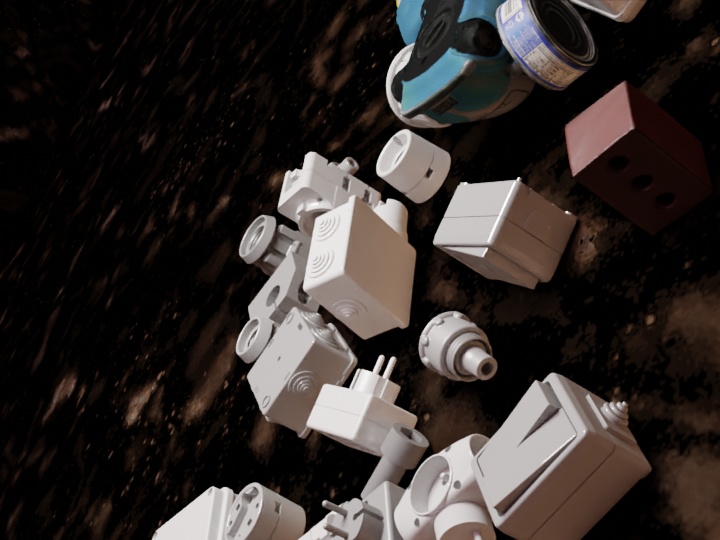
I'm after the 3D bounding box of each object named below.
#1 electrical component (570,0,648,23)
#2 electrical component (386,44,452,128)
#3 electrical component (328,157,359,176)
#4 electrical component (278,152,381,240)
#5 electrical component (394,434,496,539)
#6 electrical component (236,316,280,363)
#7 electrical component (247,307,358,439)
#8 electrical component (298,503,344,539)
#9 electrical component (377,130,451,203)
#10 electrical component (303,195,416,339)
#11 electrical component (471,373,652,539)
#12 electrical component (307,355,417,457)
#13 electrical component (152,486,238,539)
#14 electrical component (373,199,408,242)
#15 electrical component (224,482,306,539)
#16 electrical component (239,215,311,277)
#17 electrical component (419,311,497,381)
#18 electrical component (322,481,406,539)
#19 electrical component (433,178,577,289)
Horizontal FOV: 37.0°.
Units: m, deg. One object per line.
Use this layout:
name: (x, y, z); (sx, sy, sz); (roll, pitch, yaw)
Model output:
electrical component: (0.208, -0.266, 0.870); (0.108, 0.056, 0.108); (-54, 25, 11)
electrical component: (0.069, -0.171, 1.001); (0.080, 0.080, 0.051); (-62, 30, -4)
electrical component: (-0.027, -0.093, 1.139); (0.062, 0.043, 0.043); (-43, 29, 30)
electrical component: (-0.030, -0.063, 1.054); (0.050, 0.089, 0.055); (-36, 34, 41)
electrical component: (0.064, 0.158, 0.687); (0.077, 0.044, 0.079); (-49, 27, 23)
electrical component: (-0.087, 0.076, 1.050); (0.066, 0.055, 0.048); (-59, 25, 2)
electrical component: (-0.056, 0.091, 0.983); (0.099, 0.048, 0.099); (-56, 24, 7)
electrical component: (-0.021, 0.216, 0.770); (0.057, 0.058, 0.078); (-43, 30, 27)
electrical component: (0.048, -0.097, 0.995); (0.055, 0.047, 0.055); (-43, 29, 32)
electrical component: (0.000, 0.000, 0.921); (0.048, 0.100, 0.099); (-24, 41, 33)
electrical component: (0.116, 0.107, 0.624); (0.096, 0.061, 0.061); (-51, 26, 18)
electrical component: (0.008, 0.103, 0.851); (0.083, 0.047, 0.075); (0, 63, 62)
electrical component: (-0.137, 0.251, 0.950); (0.113, 0.057, 0.078); (-41, 30, 34)
electrical component: (0.025, -0.038, 0.985); (0.040, 0.040, 0.046); (-41, 24, 35)
electrical component: (-0.078, 0.211, 0.893); (0.055, 0.047, 0.055); (-43, 29, 32)
electrical component: (-0.094, -0.024, 1.172); (0.078, 0.057, 0.058); (-1, 61, 62)
electrical component: (0.075, 0.060, 0.776); (0.048, 0.048, 0.062); (-59, 31, 1)
electrical component: (0.005, 0.180, 0.734); (0.047, 0.077, 0.065); (-45, 28, 28)
electrical component: (0.101, -0.025, 0.799); (0.096, 0.062, 0.061); (3, 65, 63)
